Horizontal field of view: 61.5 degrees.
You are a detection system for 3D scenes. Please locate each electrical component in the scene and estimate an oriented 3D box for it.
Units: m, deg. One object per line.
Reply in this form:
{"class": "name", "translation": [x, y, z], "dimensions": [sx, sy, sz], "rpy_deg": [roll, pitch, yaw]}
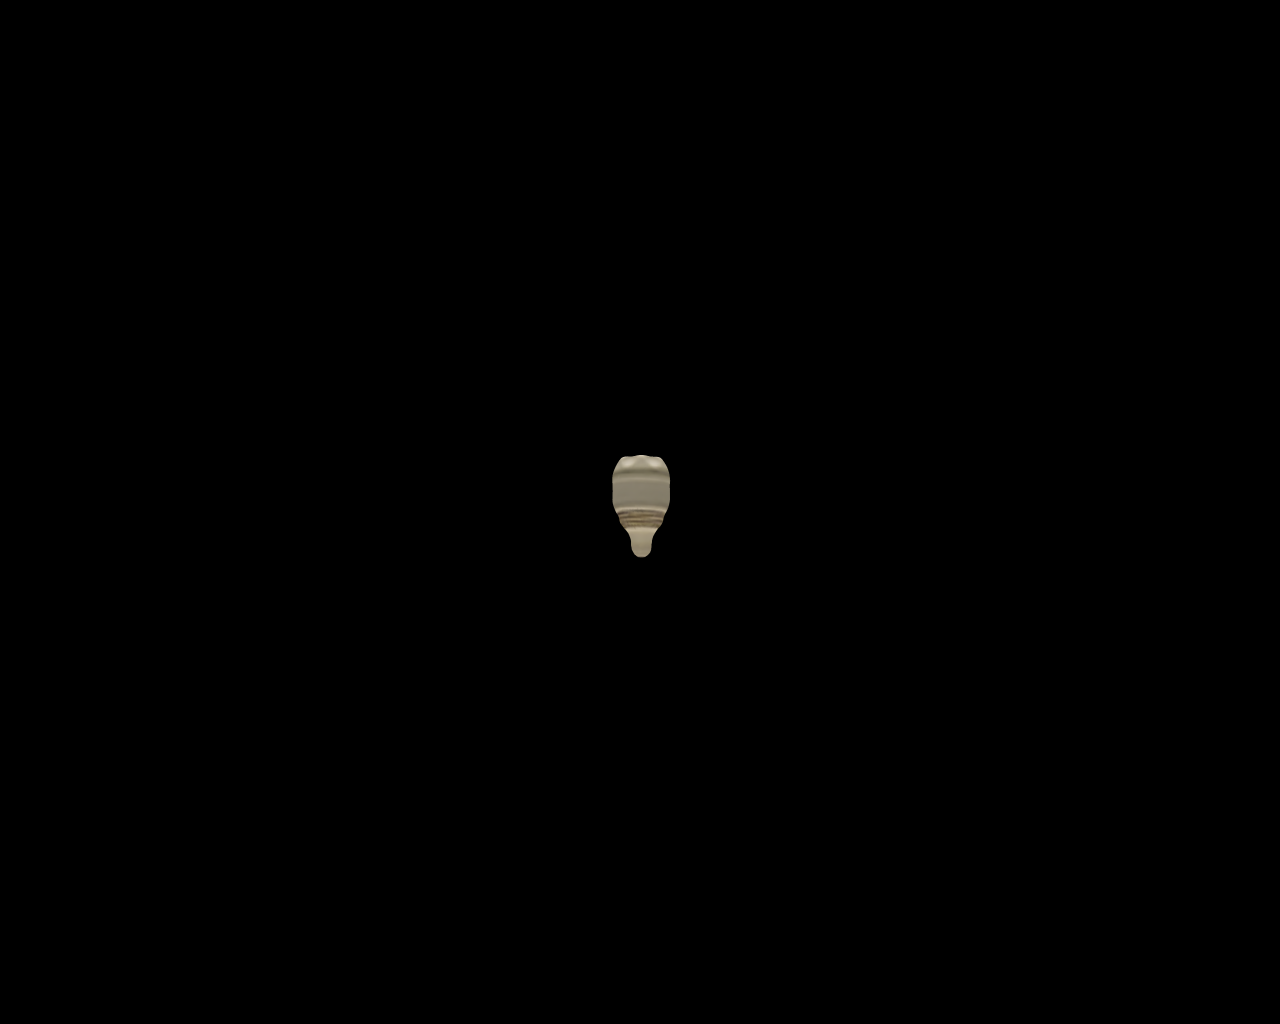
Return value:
{"class": "electrical component", "translation": [0.001, -0.003, 0.650], "dimensions": [0.035, 0.061, 0.035], "rpy_deg": [0, -7, 0]}
